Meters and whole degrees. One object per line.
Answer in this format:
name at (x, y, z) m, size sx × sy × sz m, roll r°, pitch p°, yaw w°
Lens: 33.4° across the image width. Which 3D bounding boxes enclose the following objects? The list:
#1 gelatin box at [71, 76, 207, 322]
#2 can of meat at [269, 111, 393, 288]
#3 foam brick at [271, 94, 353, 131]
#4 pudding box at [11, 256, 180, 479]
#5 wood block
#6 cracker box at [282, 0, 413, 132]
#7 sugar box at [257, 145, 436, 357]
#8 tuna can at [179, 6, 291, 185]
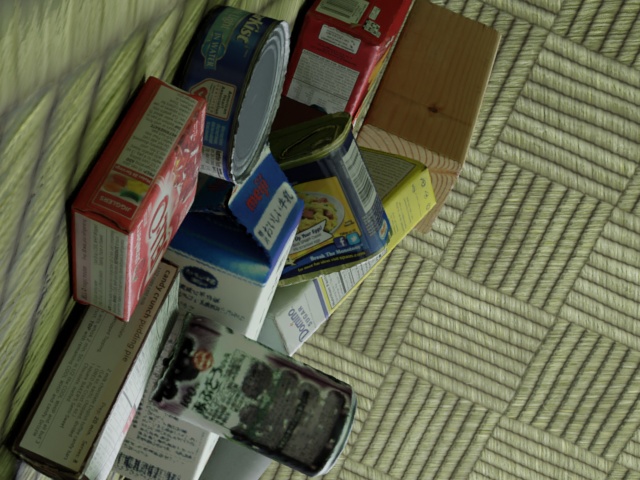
gelatin box at (-0.079, -0.015, 0.465) m, size 0.089 × 0.030 × 0.073 m, roll 110°, pitch 4°, yaw -59°
can of meat at (-0.014, -0.023, 0.669) m, size 0.084 × 0.102 × 0.057 m, roll 66°, pitch 23°, yaw -23°
foam brick at (-0.024, -0.062, 0.733) m, size 0.051 × 0.078 × 0.053 m, roll -62°, pitch 175°, yaw -49°
pudding box at (-0.107, 0.065, 0.532) m, size 0.090 × 0.039 × 0.113 m, roll 110°, pitch 1°, yaw -71°
wood block at (0.091, -0.117, 0.959) m, size 0.090 × 0.091 × 0.206 m, roll 113°, pitch 0°, yaw -45°
cracker box at (0.009, -0.131, 0.935) m, size 0.164 × 0.072 × 0.214 m, roll -65°, pitch 178°, yaw -51°
sugar box at (-0.005, 0.001, 0.757) m, size 0.176 × 0.093 × 0.048 m, roll -46°, pitch 134°, yaw -28°
tuna can at (-0.044, -0.073, 0.537) m, size 0.086 × 0.034 × 0.086 m, roll 18°, pitch 89°, yaw -84°
